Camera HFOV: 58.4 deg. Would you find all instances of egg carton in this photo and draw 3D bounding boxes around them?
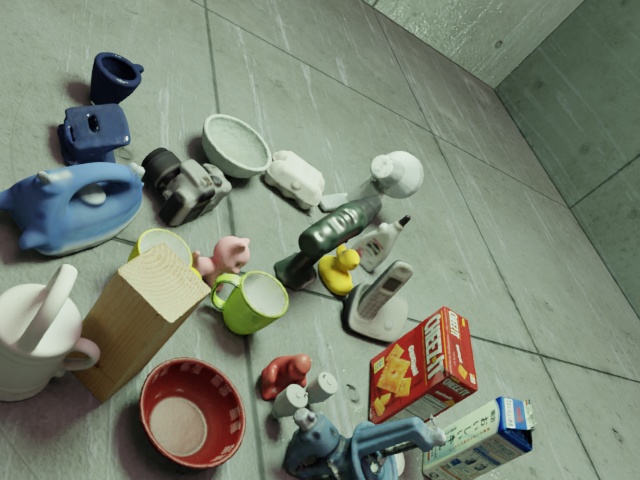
[{"bbox_3d":[-0.058,-0.142,1.351,0.151,0.069,0.107,34,34,-16],"label":"egg carton"}]

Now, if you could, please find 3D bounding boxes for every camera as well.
[{"bbox_3d":[-0.255,-0.117,1.079,0.137,0.100,0.143,48,33,5],"label":"camera"}]

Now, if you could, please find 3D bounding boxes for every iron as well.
[{"bbox_3d":[-0.353,-0.074,0.889,0.118,0.141,0.259,51,33,9],"label":"iron"}]

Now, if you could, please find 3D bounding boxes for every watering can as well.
[{"bbox_3d":[-0.340,0.099,0.665,0.173,0.193,0.100,15,43,-38],"label":"watering can"}]

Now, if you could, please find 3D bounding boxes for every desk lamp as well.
[{"bbox_3d":[0.135,-0.130,1.416,0.204,0.213,0.118,-14,64,-53],"label":"desk lamp"}]

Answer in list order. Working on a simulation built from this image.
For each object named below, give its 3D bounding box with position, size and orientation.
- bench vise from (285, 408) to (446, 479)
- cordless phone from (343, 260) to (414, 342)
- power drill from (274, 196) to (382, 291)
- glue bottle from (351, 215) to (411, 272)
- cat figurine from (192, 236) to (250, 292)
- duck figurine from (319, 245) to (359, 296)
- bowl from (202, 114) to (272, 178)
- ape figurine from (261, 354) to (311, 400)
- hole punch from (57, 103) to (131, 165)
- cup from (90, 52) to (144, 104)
[{"bbox_3d":[0.064,0.314,0.846,0.208,0.219,0.121,26,37,-26],"label":"bench vise"},{"bbox_3d":[0.147,0.122,1.178,0.148,0.184,0.094,21,40,-32],"label":"cordless phone"},{"bbox_3d":[0.010,0.004,1.138,0.075,0.208,0.230,49,33,7],"label":"power drill"},{"bbox_3d":[0.148,-0.003,1.328,0.078,0.173,0.037,46,33,2],"label":"glue bottle"},{"bbox_3d":[-0.176,0.033,0.986,0.128,0.117,0.067,-1,54,-48],"label":"cat figurine"},{"bbox_3d":[0.051,0.060,1.233,0.078,0.086,0.104,8,47,-43],"label":"duck figurine"},{"bbox_3d":[-0.193,-0.192,1.253,0.168,0.074,0.167,29,36,-23],"label":"bowl"},{"bbox_3d":[-0.050,0.219,0.944,0.078,0.092,0.076,34,34,-16],"label":"ape figurine"},{"bbox_3d":[-0.398,-0.188,1.010,0.101,0.091,0.108,5,49,-44],"label":"hole punch"},{"bbox_3d":[-0.405,-0.308,1.132,0.091,0.094,0.118,45,33,1],"label":"cup"}]
